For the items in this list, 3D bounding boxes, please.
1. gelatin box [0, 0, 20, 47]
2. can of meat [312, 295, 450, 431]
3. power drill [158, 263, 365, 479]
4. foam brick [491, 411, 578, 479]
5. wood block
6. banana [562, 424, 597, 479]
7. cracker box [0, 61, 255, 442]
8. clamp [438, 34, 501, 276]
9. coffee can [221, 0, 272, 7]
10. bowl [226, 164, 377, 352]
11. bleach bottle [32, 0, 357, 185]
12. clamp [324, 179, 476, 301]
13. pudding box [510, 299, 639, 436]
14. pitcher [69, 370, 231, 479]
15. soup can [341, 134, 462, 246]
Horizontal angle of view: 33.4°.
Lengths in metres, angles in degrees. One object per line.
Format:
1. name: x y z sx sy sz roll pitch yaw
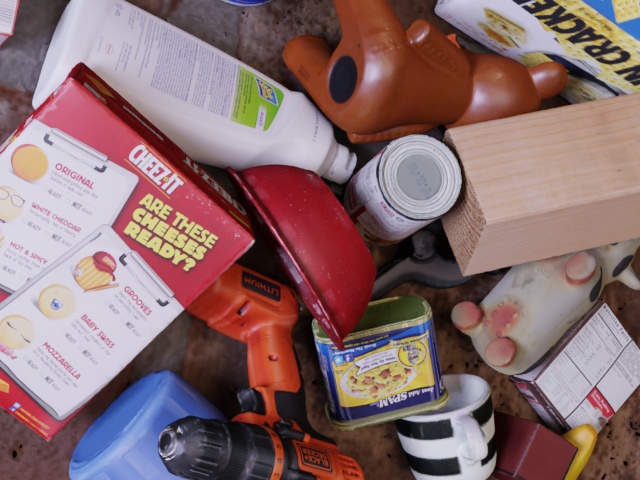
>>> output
1. gelatin box: -0.227 -0.184 0.754 0.030 0.073 0.089 12 85 -25
2. can of meat: 0.048 0.098 0.868 0.102 0.057 0.084 -13 112 -4
3. power drill: -0.055 0.105 0.771 0.184 0.057 0.188 29 35 -45
4. foam brick: 0.176 0.188 0.936 0.053 0.078 0.051 33 77 -23
5. wood block: 0.204 -0.049 0.853 0.206 0.091 0.090 -12 61 -11
6. banana: 0.206 0.258 0.957 0.037 0.070 0.198 8 88 -57
7. cracker box: -0.177 0.010 0.739 0.214 0.072 0.164 -44 110 10
8. clamp: 0.156 -0.084 0.945 0.164 0.036 0.210 -43 105 -11
9. coffee can: -0.035 -0.239 0.800 0.102 0.140 0.103 -1 91 -24
10. bowl: -0.005 0.001 0.792 0.055 0.162 0.162 -33 104 -6
11. bleach bottle: -0.083 -0.097 0.815 0.250 0.068 0.102 24 55 -24
12. clamp: 0.076 -0.006 0.903 0.171 0.039 0.120 -13 100 -14
13. pudding box: 0.243 0.122 0.987 0.113 0.039 0.090 -44 105 -19
14. pitcher: -0.076 0.223 0.801 0.242 0.145 0.149 47 29 -14
15. soup can: 0.062 -0.037 0.831 0.068 0.102 0.068 3 79 -13
